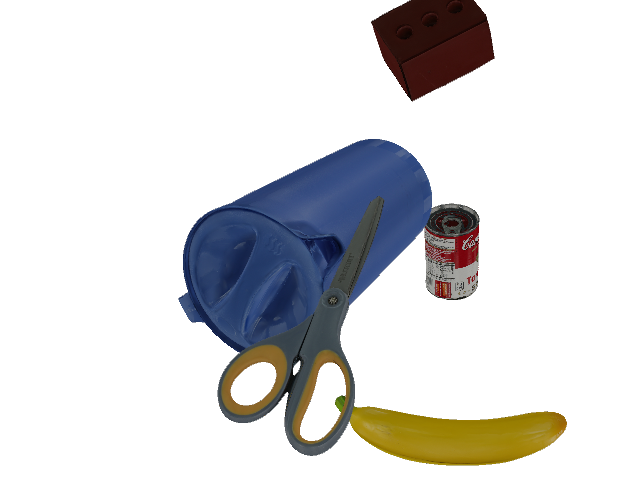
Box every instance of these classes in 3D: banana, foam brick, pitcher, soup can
[{"bbox_3d":[0.111,0.156,0.879,0.197,0.037,0.069,7,36,-3],"label":"banana"},{"bbox_3d":[0.089,-0.157,0.837,0.078,0.053,0.051,-28,-33,-1],"label":"foam brick"},{"bbox_3d":[-0.006,-0.002,0.931,0.149,0.145,0.242,24,31,21],"label":"pitcher"},{"bbox_3d":[0.163,0.015,1.327,0.068,0.102,0.068,-4,35,2],"label":"soup can"}]

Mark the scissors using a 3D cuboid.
[{"bbox_3d":[-0.011,0.048,0.703,0.096,0.201,0.016,0,-39,9],"label":"scissors"}]
